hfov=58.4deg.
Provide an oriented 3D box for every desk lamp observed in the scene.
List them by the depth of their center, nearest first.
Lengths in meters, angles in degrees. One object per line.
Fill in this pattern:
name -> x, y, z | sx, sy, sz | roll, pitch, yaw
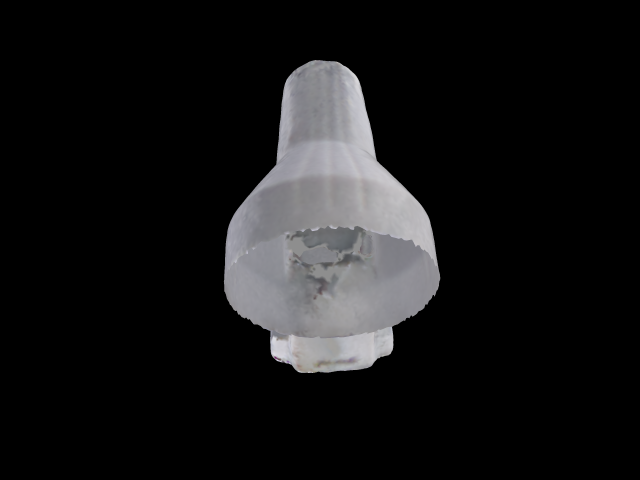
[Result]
desk lamp -> 0.004, 0.001, 0.400 | 0.118, 0.214, 0.203 | -2, 40, -2
